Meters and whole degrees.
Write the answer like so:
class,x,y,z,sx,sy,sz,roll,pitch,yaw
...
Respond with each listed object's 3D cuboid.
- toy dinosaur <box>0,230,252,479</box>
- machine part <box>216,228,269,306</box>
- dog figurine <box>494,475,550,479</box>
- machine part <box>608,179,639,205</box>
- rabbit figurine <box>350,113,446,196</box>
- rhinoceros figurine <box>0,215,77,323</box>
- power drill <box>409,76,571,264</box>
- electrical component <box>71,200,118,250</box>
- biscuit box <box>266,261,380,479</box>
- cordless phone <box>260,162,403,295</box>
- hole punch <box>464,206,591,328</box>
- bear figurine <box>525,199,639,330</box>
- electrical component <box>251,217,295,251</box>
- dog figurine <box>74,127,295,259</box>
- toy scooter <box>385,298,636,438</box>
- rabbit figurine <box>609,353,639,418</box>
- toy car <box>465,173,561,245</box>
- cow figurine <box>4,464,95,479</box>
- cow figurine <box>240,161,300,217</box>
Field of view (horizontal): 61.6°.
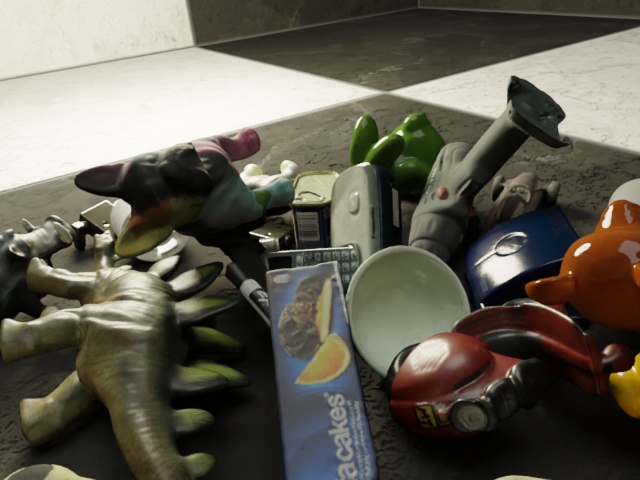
class,x,y,z,sx,sy,sz,roll,pitch,yaw
toy dinosaur,-0.167,0.092,0.481,0.199,0.104,0.472,-13,31,-17
machine part,-0.057,0.048,0.548,0.039,0.084,0.139,-41,55,7
dog figurine,0.182,0.187,0.275,0.191,0.121,0.172,3,30,-15
machine part,0.350,-0.004,0.592,0.079,0.079,0.243,13,33,30
rabbit figurine,0.098,-0.090,0.747,0.170,0.158,0.121,-35,48,-19
rhinoceros figurine,-0.348,0.047,0.590,0.073,0.111,0.190,7,39,25
power drill,0.180,-0.066,0.606,0.086,0.207,0.232,27,44,-2
electrical component,-0.312,-0.022,0.783,0.078,0.045,0.102,31,39,5
biscuit box,0.001,0.114,0.383,0.059,0.062,0.203,-8,51,-4
cordless phone,-0.001,-0.003,0.602,0.184,0.146,0.088,-5,-11,21
hole punch,0.210,0.028,0.554,0.116,0.092,0.142,-5,32,9
bear figurine,0.248,0.009,0.412,0.195,0.132,0.120,16,-20,-36
electrical component,-0.066,-0.005,0.725,0.063,0.021,0.094,13,32,29
dog figurine,-0.146,-0.040,0.556,0.191,0.108,0.219,-30,-3,39
toy scooter,0.146,0.096,0.407,0.184,0.075,0.135,-24,11,-22
rabbit figurine,0.276,0.134,0.326,0.162,0.121,0.173,-13,48,-8
toy car,0.255,-0.040,0.706,0.089,0.053,0.202,15,33,28
cow figurine,-0.209,0.210,0.294,0.127,0.085,0.195,14,36,20
cow figurine,-0.110,-0.065,0.791,0.168,0.068,0.098,-1,28,26
